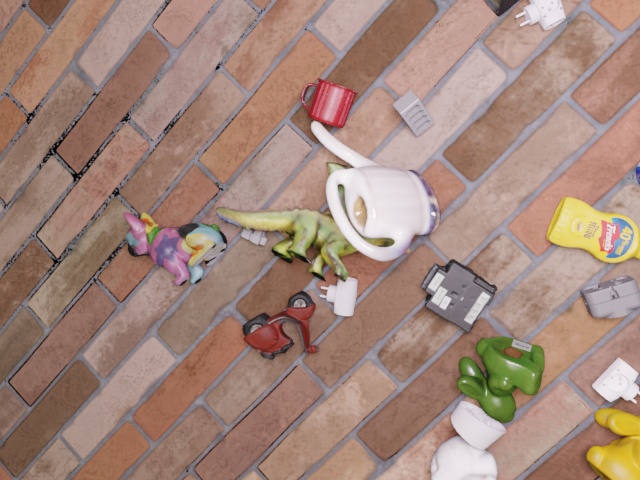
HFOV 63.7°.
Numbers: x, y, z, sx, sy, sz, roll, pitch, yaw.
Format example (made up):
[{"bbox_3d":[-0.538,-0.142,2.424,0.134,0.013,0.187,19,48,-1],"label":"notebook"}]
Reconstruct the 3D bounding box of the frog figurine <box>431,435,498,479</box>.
[{"bbox_3d":[0.289,0.475,1.034,0.137,0.160,0.123,-19,89,14],"label":"frog figurine"}]

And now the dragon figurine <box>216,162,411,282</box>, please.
[{"bbox_3d":[0.003,-0.056,1.107,0.411,0.121,0.245,30,77,5],"label":"dragon figurine"}]

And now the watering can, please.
[{"bbox_3d":[0.109,-0.111,1.037,0.225,0.102,0.355,-1,56,-24],"label":"watering can"}]
